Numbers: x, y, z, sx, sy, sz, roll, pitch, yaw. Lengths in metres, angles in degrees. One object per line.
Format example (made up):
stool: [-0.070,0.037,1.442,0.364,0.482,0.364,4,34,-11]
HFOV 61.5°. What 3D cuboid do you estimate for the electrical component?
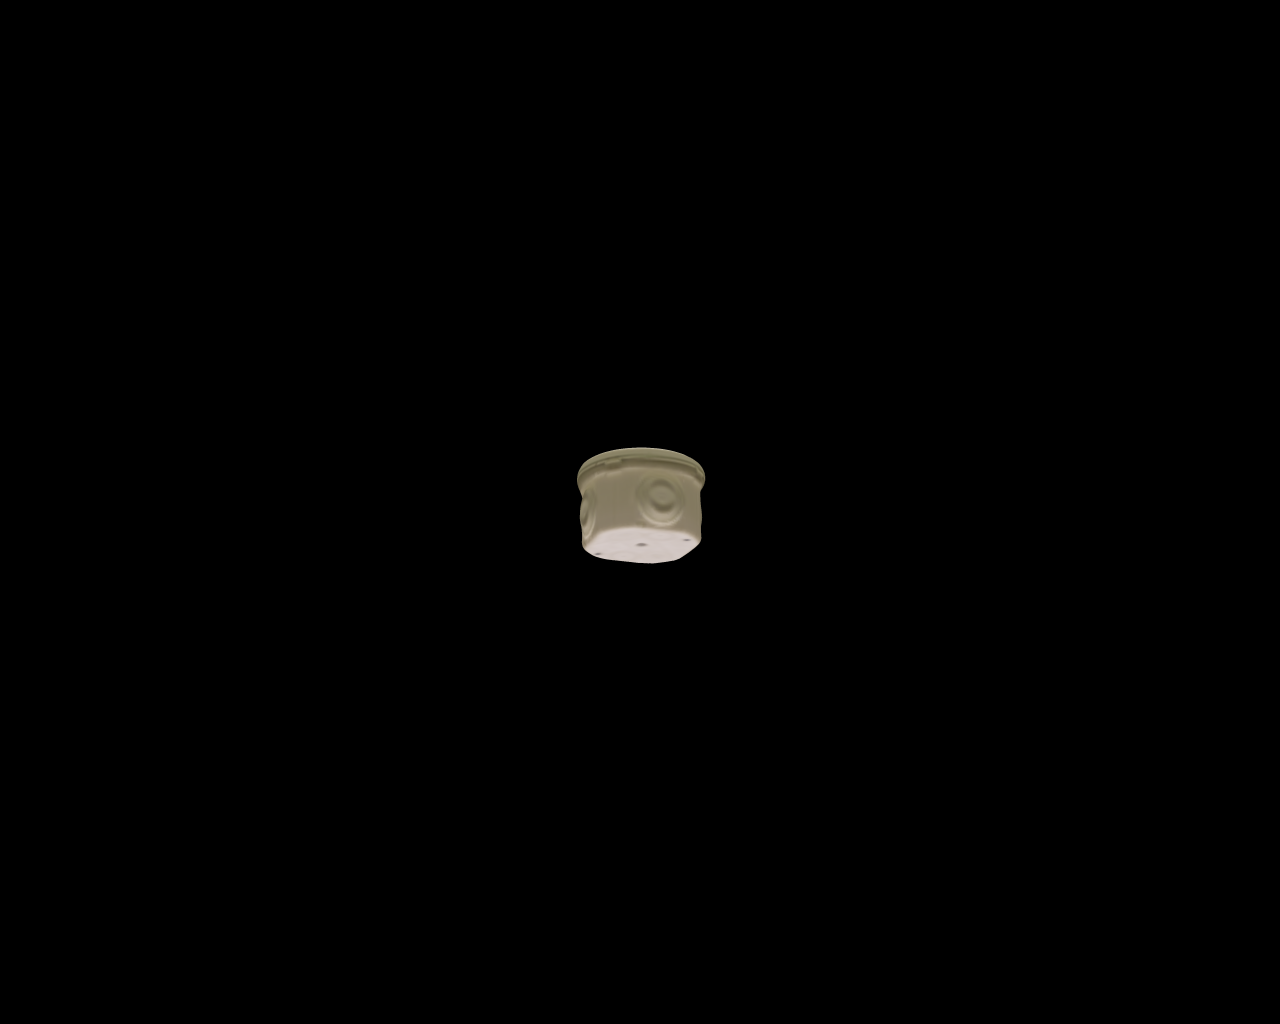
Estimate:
electrical component: [0.001,-0.003,0.650,0.080,0.051,0.080,0,-20,0]
